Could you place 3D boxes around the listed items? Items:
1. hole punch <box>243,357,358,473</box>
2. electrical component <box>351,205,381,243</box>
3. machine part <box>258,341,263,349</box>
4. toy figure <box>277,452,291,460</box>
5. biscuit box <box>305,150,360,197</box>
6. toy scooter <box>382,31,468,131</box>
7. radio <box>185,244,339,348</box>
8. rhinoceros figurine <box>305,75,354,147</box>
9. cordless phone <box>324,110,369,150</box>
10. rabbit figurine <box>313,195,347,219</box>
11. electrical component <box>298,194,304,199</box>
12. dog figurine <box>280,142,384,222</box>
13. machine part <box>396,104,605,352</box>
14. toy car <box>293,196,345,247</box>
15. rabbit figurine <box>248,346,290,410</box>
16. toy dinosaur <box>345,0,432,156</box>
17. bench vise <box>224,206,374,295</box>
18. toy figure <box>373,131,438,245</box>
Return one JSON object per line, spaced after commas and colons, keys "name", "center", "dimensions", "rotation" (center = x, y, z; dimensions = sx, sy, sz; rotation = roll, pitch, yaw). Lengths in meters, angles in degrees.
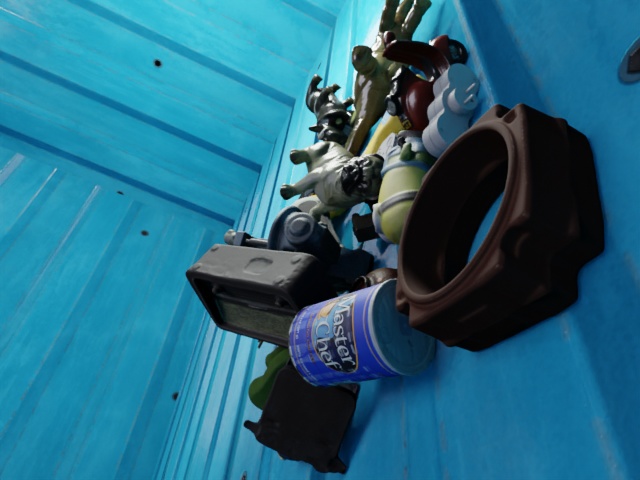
{"name": "hole punch", "center": [-0.015, 0.223, 0.709], "dimensions": [0.092, 0.142, 0.115], "rotation": [-35, -33, -85]}
{"name": "electrical component", "center": [0.088, -0.034, 0.845], "dimensions": [0.102, 0.078, 0.045], "rotation": [-87, -15, -65]}
{"name": "machine part", "center": [-0.092, 0.143, 1.217], "dimensions": [0.079, 0.079, 0.243], "rotation": [-102, 36, -67]}
{"name": "toy figure", "center": [-0.051, 0.306, 0.858], "dimensions": [0.064, 0.057, 0.154], "rotation": [-31, 3, -16]}
{"name": "biscuit box", "center": [0.024, -0.140, 1.180], "dimensions": [0.202, 0.059, 0.063], "rotation": [147, 124, -67]}
{"name": "toy scooter", "center": [0.145, -0.246, 0.816], "dimensions": [0.075, 0.135, 0.184], "rotation": [-25, 45, 68]}
{"name": "radio", "center": [-0.081, 0.080, 0.773], "dimensions": [0.230, 0.131, 0.073], "rotation": [5, 42, 39]}
{"name": "rhinoceros figurine", "center": [0.014, -0.273, 1.153], "dimensions": [0.112, 0.073, 0.190], "rotation": [-52, 40, 28]}
{"name": "cordless phone", "center": [0.061, -0.247, 1.295], "dimensions": [0.146, 0.089, 0.184], "rotation": [-61, 4, 26]}
{"name": "rabbit figurine", "center": [0.003, -0.046, 1.149], "dimensions": [0.173, 0.122, 0.162], "rotation": [-50, 7, 9]}
{"name": "electrical component", "center": [-0.027, -0.081, 1.369], "dimensions": [0.115, 0.058, 0.134], "rotation": [-88, 24, -51]}
{"name": "dog figurine", "center": [0.049, -0.117, 0.885], "dimensions": [0.191, 0.121, 0.172], "rotation": [-15, 53, 42]}
{"name": "machine part", "center": [0.156, -0.012, 0.513], "dimensions": [0.201, 0.087, 0.201], "rotation": [-50, 21, 52]}
{"name": "toy car", "center": [-0.002, -0.003, 1.007], "dimensions": [0.056, 0.073, 0.202], "rotation": [84, 168, -52]}
{"name": "rabbit figurine", "center": [-0.028, 0.183, 0.845], "dimensions": [0.170, 0.121, 0.159], "rotation": [-62, -10, -78]}
{"name": "toy dinosaur", "center": [0.114, -0.303, 1.032], "dimensions": [0.198, 0.105, 0.471], "rotation": [90, -154, -71]}
{"name": "bench vise", "center": [-0.041, 0.019, 0.868], "dimensions": [0.223, 0.241, 0.129], "rotation": [34, -114, -62]}
{"name": "toy figure", "center": [0.124, -0.075, 0.743], "dimensions": [0.089, 0.082, 0.180], "rotation": [-33, 33, 56]}
